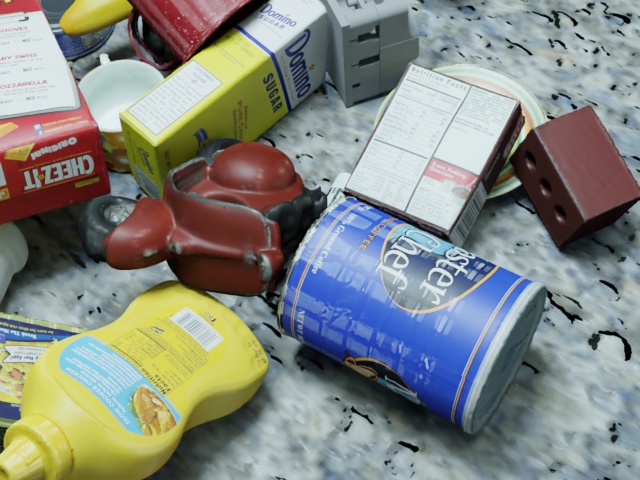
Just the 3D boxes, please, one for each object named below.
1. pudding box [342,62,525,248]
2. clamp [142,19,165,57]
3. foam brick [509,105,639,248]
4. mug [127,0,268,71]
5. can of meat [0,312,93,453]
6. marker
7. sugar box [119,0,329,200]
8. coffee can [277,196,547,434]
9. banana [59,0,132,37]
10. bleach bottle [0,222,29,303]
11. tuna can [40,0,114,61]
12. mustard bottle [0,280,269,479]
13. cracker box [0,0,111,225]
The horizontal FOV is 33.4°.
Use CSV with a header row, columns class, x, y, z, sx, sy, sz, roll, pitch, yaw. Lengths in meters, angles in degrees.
class,x,y,z,sx,sy,sz,roll,pitch,yaw
pudding box,0.081,-0.061,0.759,0.090,0.039,0.113,24,78,24
clamp,-0.135,-0.267,0.898,0.164,0.036,0.210,-45,98,-20
foam brick,0.179,-0.045,0.750,0.051,0.053,0.078,-22,74,-16
mug,-0.102,-0.178,0.803,0.081,0.117,0.093,48,34,-1
can of meat,-0.185,0.097,0.672,0.102,0.058,0.084,15,47,-28
marker,-0.005,0.001,0.766,0.020,0.020,0.121,21,60,17
sugar box,-0.067,-0.107,0.799,0.176,0.093,0.048,-40,69,-21
coffee can,0.058,0.046,0.680,0.140,0.103,0.102,26,61,20
banana,-0.108,-0.193,0.858,0.197,0.037,0.069,2,84,-9
bleach bottle,-0.281,0.095,0.698,0.102,0.068,0.250,8,59,7
tuna can,-0.220,-0.194,0.908,0.086,0.034,0.086,-2,55,3
mustard bottle,-0.118,0.093,0.635,0.096,0.058,0.191,40,35,13
cracker box,-0.257,-0.096,0.751,0.164,0.072,0.214,-18,47,-17
